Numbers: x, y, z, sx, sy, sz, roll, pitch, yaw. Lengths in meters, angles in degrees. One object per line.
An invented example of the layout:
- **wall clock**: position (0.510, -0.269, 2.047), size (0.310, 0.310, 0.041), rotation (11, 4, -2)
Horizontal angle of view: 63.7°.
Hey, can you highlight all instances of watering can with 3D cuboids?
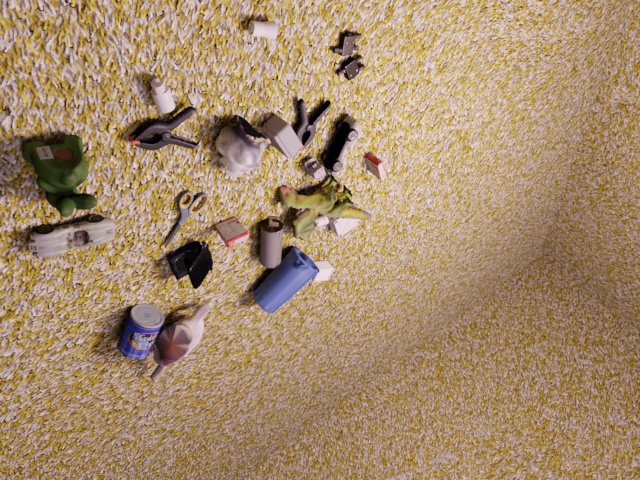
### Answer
- **watering can**: position (-0.483, 0.358, 1.705), size (0.347, 0.104, 0.225), rotation (-53, 179, 4)

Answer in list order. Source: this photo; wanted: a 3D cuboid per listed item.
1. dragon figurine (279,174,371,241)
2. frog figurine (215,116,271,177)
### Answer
- **dragon figurine**: position (0.005, -0.090, 1.784), size (0.241, 0.125, 0.404), rotation (-40, 137, 11)
- **frog figurine**: position (-0.225, -0.234, 1.396), size (0.136, 0.125, 0.157), rotation (29, 117, -21)
